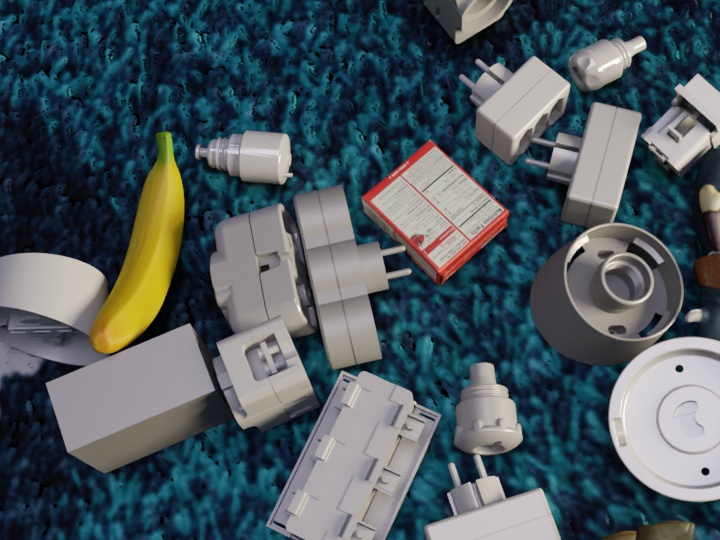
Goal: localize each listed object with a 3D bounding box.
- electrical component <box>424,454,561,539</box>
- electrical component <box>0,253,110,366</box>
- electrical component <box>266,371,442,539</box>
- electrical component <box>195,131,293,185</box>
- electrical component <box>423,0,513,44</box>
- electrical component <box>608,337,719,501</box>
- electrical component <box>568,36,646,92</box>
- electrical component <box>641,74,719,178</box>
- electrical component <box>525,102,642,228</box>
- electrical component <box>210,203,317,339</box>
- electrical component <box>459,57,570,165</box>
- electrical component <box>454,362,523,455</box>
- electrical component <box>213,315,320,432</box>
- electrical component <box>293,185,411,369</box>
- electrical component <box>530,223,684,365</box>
[{"bbox_3d":[0.083,0.164,0.732,0.083,0.047,0.075,-18,69,-2],"label":"electrical component"},{"bbox_3d":[-0.229,0.031,0.781,0.099,0.099,0.064,-3,63,3],"label":"electrical component"},{"bbox_3d":[-0.004,0.136,0.741,0.079,0.063,0.121,23,73,12],"label":"electrical component"},{"bbox_3d":[-0.090,-0.089,0.843,0.078,0.040,0.040,5,70,7],"label":"electrical component"},{"bbox_3d":[0.086,-0.228,0.855,0.050,0.089,0.055,-33,71,-8],"label":"electrical component"},{"bbox_3d":[0.227,0.103,0.733,0.108,0.060,0.108,-4,76,16],"label":"electrical component"},{"bbox_3d":[0.199,-0.168,0.854,0.061,0.035,0.035,-28,70,-8],"label":"electrical component"},{"bbox_3d":[0.248,-0.106,0.809,0.064,0.081,0.042,-45,71,12],"label":"electrical component"},{"bbox_3d":[0.165,-0.082,0.818,0.076,0.047,0.083,15,72,10],"label":"electrical component"},{"bbox_3d":[-0.073,0.006,0.795,0.059,0.053,0.095,-16,67,8],"label":"electrical component"},{"bbox_3d":[0.112,-0.135,0.841,0.066,0.047,0.077,-44,73,-11],"label":"electrical component"},{"bbox_3d":[0.089,0.097,0.759,0.048,0.048,0.062,-4,63,3],"label":"electrical component"},{"bbox_3d":[-0.067,0.076,0.754,0.056,0.089,0.050,-23,70,-4],"label":"electrical component"},{"bbox_3d":[0.000,0.000,0.797,0.074,0.052,0.138,-13,69,-1],"label":"electrical component"},{"bbox_3d":[0.181,0.017,0.784,0.099,0.064,0.099,3,69,-9],"label":"electrical component"}]
